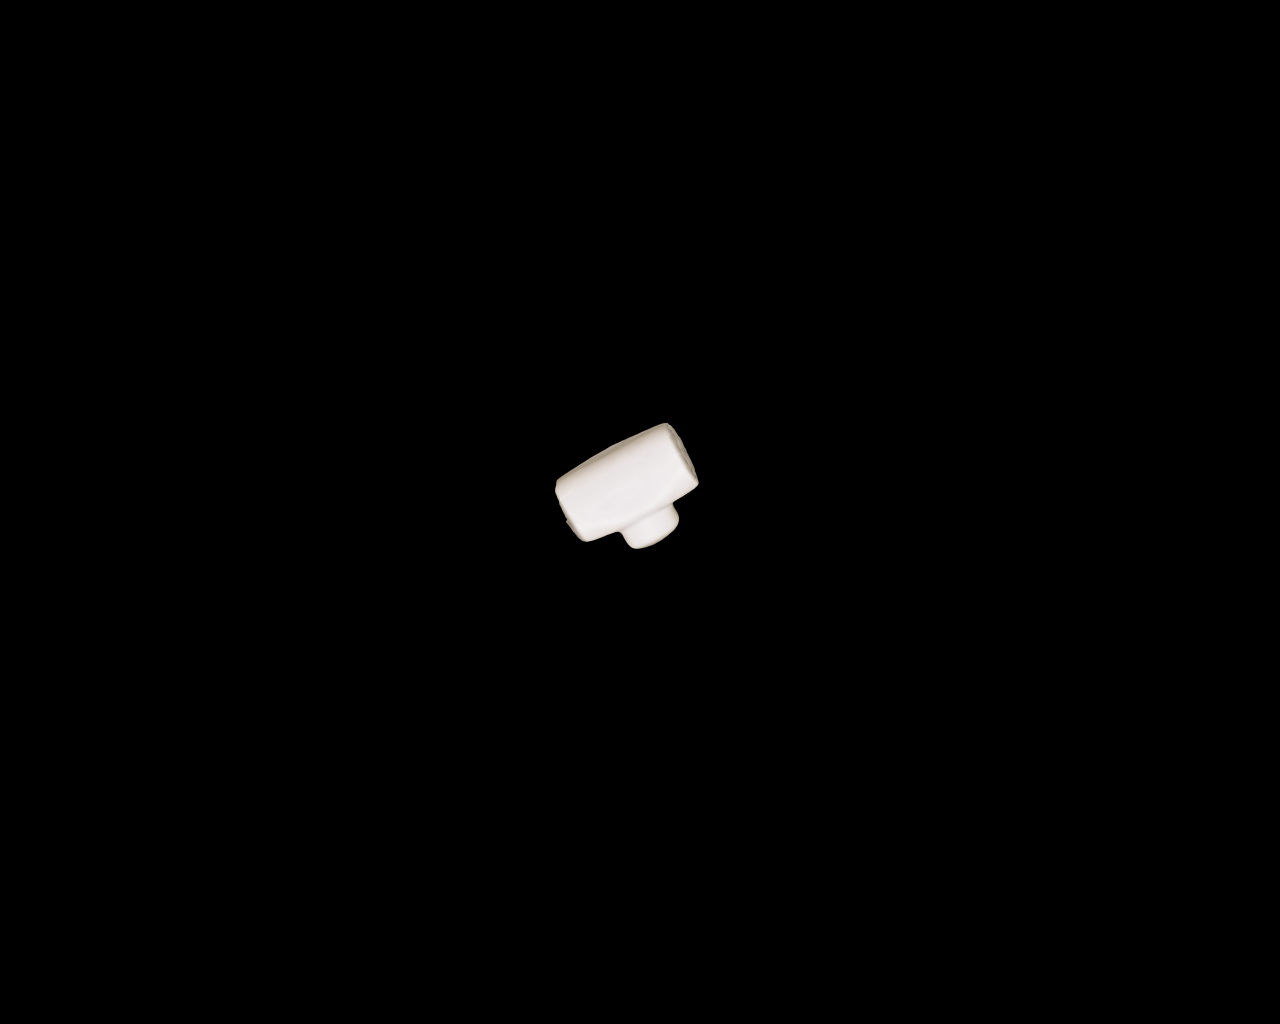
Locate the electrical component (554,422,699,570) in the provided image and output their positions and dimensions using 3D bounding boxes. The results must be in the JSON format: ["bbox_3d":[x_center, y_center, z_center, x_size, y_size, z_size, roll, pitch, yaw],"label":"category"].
[{"bbox_3d":[0.001,-0.003,0.650,0.077,0.079,0.044,-27,14,7],"label":"electrical component"}]
